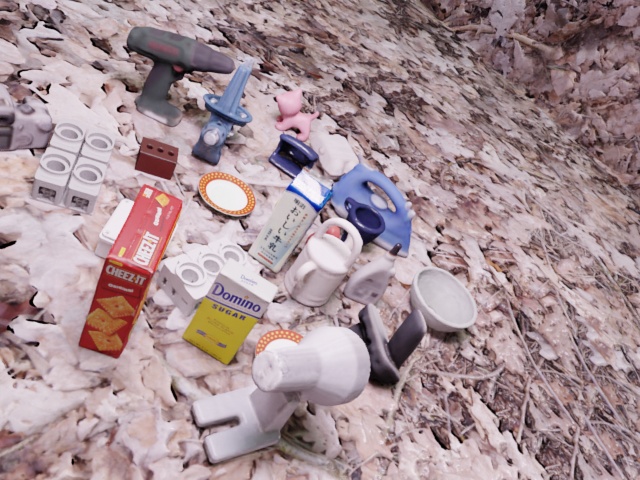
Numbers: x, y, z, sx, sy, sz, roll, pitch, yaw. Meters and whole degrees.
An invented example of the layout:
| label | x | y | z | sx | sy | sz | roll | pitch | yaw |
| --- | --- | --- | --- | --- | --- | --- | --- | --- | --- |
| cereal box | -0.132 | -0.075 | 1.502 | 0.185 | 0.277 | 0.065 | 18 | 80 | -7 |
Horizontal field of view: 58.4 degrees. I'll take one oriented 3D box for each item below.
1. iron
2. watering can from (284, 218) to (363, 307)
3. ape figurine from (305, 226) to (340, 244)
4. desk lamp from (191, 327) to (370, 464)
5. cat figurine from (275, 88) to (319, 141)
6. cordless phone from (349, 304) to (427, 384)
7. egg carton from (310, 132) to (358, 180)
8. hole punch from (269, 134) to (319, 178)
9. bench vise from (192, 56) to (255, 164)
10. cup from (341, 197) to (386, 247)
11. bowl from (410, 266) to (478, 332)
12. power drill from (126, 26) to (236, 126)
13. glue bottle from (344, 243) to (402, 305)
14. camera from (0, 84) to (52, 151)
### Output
| label | x | y | z | sx | sy | sz | roll | pitch | yaw |
| --- | --- | --- | --- | --- | --- | --- | --- | --- | --- |
| iron | 0.147 | -0.086 | 1.379 | 0.258 | 0.141 | 0.119 | 41 | 38 | 8 |
| watering can | 0.017 | 0.031 | 1.118 | 0.101 | 0.194 | 0.173 | 32 | 38 | -3 |
| ape figurine | 0.011 | 0.004 | 1.225 | 0.078 | 0.092 | 0.076 | 5 | 47 | -33 |
| desk lamp | -0.053 | 0.222 | 0.849 | 0.204 | 0.213 | 0.117 | -5 | 53 | -39 |
| cat figurine | -0.065 | -0.341 | 1.512 | 0.128 | 0.117 | 0.067 | 22 | 40 | -16 |
| cordless phone | 0.136 | 0.167 | 1.069 | 0.094 | 0.185 | 0.147 | 8 | 45 | -30 |
| egg carton | 0.036 | -0.217 | 1.495 | 0.107 | 0.069 | 0.150 | -1 | 50 | -37 |
| hole punch | -0.057 | -0.220 | 1.411 | 0.108 | 0.091 | 0.101 | 35 | 38 | 0 |
| bench vise | -0.197 | -0.286 | 1.274 | 0.122 | 0.219 | 0.207 | 14 | 43 | -25 |
| cup | 0.081 | -0.031 | 1.311 | 0.092 | 0.095 | 0.117 | -19 | 62 | -46 |
| bowl | 0.262 | 0.145 | 1.275 | 0.168 | 0.074 | 0.167 | 20 | 40 | -18 |
| power drill | -0.323 | -0.363 | 1.271 | 0.230 | 0.208 | 0.075 | 25 | 39 | -13 |
| glue bottle | 0.120 | 0.066 | 1.174 | 0.078 | 0.173 | 0.037 | 23 | 39 | -14 |
| camera | -0.580 | -0.242 | 1.043 | 0.144 | 0.100 | 0.136 | -11 | 57 | -43 |
